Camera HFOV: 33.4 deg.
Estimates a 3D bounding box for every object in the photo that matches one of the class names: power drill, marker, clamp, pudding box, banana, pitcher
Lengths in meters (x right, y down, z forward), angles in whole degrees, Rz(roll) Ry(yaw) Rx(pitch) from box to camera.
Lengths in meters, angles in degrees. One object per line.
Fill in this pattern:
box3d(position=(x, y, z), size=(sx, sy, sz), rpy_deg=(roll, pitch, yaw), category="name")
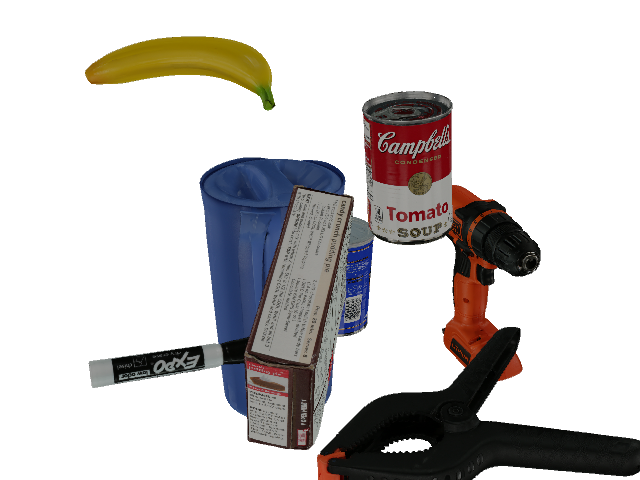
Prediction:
box3d(position=(0.175, 0.050, 1.118), size=(0.057, 0.188, 0.184), rpy_deg=(-10, 25, -15), category="power drill")
box3d(position=(-0.102, 0.085, 0.754), size=(0.121, 0.020, 0.020), rpy_deg=(-8, 2, -14), category="marker")
box3d(position=(0.093, 0.124, 0.735), size=(0.209, 0.036, 0.165), rpy_deg=(-10, 30, -13), category="clamp")
box3d(position=(-0.010, 0.042, 0.569), size=(0.039, 0.113, 0.090), rpy_deg=(8, -38, 5), category="pudding box")
box3d(position=(-0.126, -0.167, 1.015), size=(0.198, 0.037, 0.069), rpy_deg=(9, 45, 18), category="banana")
box3d(position=(-0.045, 0.052, 1.014), size=(0.149, 0.243, 0.145), rpy_deg=(-18, 30, -34), category="pitcher")

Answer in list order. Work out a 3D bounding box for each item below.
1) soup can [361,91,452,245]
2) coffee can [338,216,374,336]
box3d(position=(0.068, -0.056, 0.823), size=(0.068, 0.102, 0.068), rpy_deg=(-3, 26, 1), category="soup can")
box3d(position=(0.019, 0.047, 1.473), size=(0.103, 0.140, 0.103), rpy_deg=(2, 24, -1), category="coffee can")
